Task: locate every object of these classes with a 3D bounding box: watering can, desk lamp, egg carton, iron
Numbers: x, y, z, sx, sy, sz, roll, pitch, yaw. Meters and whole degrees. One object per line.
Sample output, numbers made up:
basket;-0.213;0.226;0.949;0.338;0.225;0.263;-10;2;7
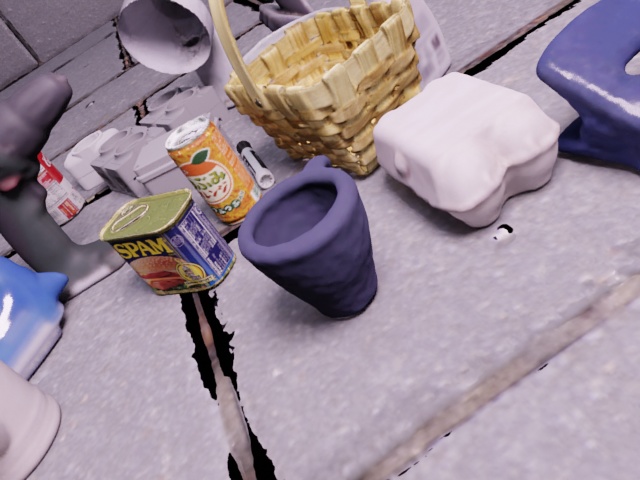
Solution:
watering can;-0.301;0.114;0.438;0.172;0.195;0.101;-10;40;30
desk lamp;-0.174;-0.295;0.828;0.117;0.214;0.203;-16;38;23
egg carton;0.109;-0.075;0.457;0.107;0.070;0.150;-36;34;-5
iron;-0.369;0.108;0.546;0.118;0.142;0.258;-7;41;32

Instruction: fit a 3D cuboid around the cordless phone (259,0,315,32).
cordless phone;-0.057;-0.365;0.847;0.094;0.185;0.147;-34;34;-2

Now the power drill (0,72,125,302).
power drill;-0.310;-0.040;0.624;0.229;0.209;0.075;-32;34;1

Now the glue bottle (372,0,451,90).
glue bottle;0.080;-0.234;0.585;0.037;0.174;0.078;11;53;46

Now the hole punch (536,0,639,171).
hole punch;0.222;-0.113;0.395;0.109;0.091;0.100;-41;35;-12

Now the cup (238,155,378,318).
cup;0.004;0.002;0.422;0.091;0.095;0.118;-13;39;26

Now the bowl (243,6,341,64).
bowl;-0.022;-0.227;0.746;0.167;0.075;0.167;-21;36;16
